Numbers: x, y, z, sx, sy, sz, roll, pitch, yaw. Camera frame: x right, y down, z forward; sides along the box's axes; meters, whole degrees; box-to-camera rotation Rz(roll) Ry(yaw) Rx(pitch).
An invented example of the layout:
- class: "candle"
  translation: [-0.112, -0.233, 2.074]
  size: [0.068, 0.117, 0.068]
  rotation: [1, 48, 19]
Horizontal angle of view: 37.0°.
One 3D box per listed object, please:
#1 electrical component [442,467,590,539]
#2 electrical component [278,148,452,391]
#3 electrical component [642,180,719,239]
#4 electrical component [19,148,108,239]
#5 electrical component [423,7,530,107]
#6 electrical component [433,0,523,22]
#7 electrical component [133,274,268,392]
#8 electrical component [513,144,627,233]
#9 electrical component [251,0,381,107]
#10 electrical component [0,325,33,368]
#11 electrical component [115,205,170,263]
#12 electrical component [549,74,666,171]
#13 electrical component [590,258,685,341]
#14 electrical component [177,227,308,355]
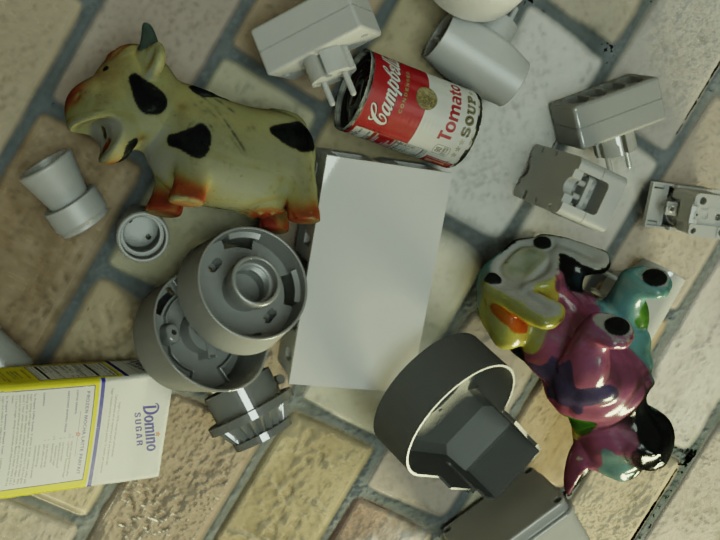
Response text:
- class: "electrical component"
  translation: [0.141, 0.243, 0.984]
  size: [0.113, 0.078, 0.057]
  rotation: [-35, 113, -6]
- class: "electrical component"
  translation: [0.000, 0.000, 0.889]
  size: [0.105, 0.060, 0.186]
  rotation: [6, 102, -18]
- class: "electrical component"
  translation: [0.300, -0.053, 0.965]
  size: [0.081, 0.064, 0.042]
  rotation: [5, 101, -18]
- class: "electrical component"
  translation: [-0.223, -0.058, 0.815]
  size: [0.045, 0.045, 0.055]
  rotation: [-33, 111, -7]
- class: "electrical component"
  translation: [0.104, -0.188, 0.882]
  size: [0.077, 0.043, 0.079]
  rotation: [30, 81, -14]
- class: "electrical component"
  translation: [0.097, -0.246, 0.841]
  size: [0.099, 0.064, 0.099]
  rotation: [4, 73, -14]
- class: "electrical component"
  translation: [-0.126, 0.050, 0.845]
  size: [0.099, 0.064, 0.099]
  rotation: [11, 72, -37]
- class: "electrical component"
  translation: [0.180, -0.068, 0.911]
  size: [0.056, 0.089, 0.050]
  rotation: [21, 97, -21]
- class: "electrical component"
  translation: [-0.026, -0.163, 0.817]
  size: [0.083, 0.047, 0.075]
  rotation: [-23, 87, 21]
- class: "electrical component"
  translation: [-0.289, 0.056, 0.826]
  size: [0.044, 0.044, 0.065]
  rotation: [-33, 106, -7]
- class: "electrical component"
  translation: [-0.171, -0.030, 0.837]
  size: [0.040, 0.046, 0.040]
  rotation: [-4, 105, -16]
- class: "electrical component"
  translation: [0.218, -0.120, 0.932]
  size: [0.083, 0.047, 0.075]
  rotation: [-21, 109, -11]
- class: "electrical component"
  translation: [0.244, 0.025, 0.978]
  size: [0.079, 0.044, 0.077]
  rotation: [26, 95, -21]
- class: "electrical component"
  translation: [-0.091, 0.016, 0.836]
  size: [0.099, 0.064, 0.099]
  rotation: [9, 70, -26]
